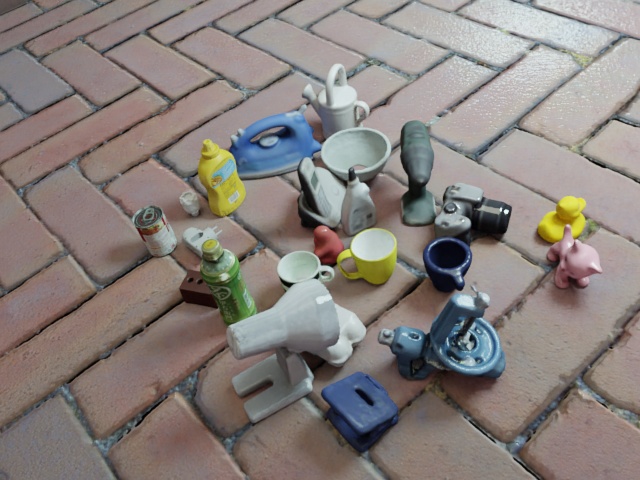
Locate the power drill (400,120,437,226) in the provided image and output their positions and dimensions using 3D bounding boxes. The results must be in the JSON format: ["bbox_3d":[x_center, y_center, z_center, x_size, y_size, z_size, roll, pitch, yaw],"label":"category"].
[{"bbox_3d":[0.205,-0.133,1.200,0.075,0.209,0.229,-4,48,7],"label":"power drill"}]

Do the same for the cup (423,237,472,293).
[{"bbox_3d":[0.247,0.066,1.093,0.091,0.095,0.117,-16,48,-3],"label":"cup"}]

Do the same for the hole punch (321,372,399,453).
[{"bbox_3d":[0.066,0.272,0.946,0.101,0.091,0.108,-36,52,-20],"label":"hole punch"}]

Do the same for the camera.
[{"bbox_3d":[0.317,-0.050,1.179,0.136,0.101,0.143,14,53,22],"label":"camera"}]

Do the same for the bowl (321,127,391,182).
[{"bbox_3d":[0.088,-0.190,1.363,0.167,0.075,0.167,-5,48,6],"label":"bowl"}]

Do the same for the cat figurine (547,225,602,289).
[{"bbox_3d":[0.476,0.029,1.068,0.067,0.118,0.127,-5,48,6],"label":"cat figurine"}]

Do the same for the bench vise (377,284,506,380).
[{"bbox_3d":[0.201,0.162,0.931,0.207,0.220,0.121,-11,48,1],"label":"bench vise"}]

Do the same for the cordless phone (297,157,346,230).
[{"bbox_3d":[-0.003,-0.124,1.247,0.094,0.185,0.147,2,49,13],"label":"cordless phone"}]

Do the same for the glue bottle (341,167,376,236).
[{"bbox_3d":[0.076,-0.087,1.207,0.078,0.173,0.037,-25,49,-11],"label":"glue bottle"}]

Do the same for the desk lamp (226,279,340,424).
[{"bbox_3d":[-0.064,0.183,0.966,0.203,0.214,0.117,-28,50,-14],"label":"desk lamp"}]

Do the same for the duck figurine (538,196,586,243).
[{"bbox_3d":[0.491,-0.048,1.155,0.105,0.086,0.077,-25,49,-11],"label":"duck figurine"}]

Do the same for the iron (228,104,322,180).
[{"bbox_3d":[-0.132,-0.242,1.405,0.258,0.142,0.118,-18,48,-6],"label":"iron"}]

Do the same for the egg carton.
[{"bbox_3d":[0.006,0.167,1.065,0.150,0.069,0.107,22,56,27],"label":"egg carton"}]

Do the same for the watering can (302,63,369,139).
[{"bbox_3d":[0.037,-0.346,1.431,0.172,0.194,0.101,-2,49,9],"label":"watering can"}]

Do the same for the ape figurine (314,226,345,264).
[{"bbox_3d":[0.011,0.004,1.193,0.076,0.092,0.078,23,57,28],"label":"ape figurine"}]
